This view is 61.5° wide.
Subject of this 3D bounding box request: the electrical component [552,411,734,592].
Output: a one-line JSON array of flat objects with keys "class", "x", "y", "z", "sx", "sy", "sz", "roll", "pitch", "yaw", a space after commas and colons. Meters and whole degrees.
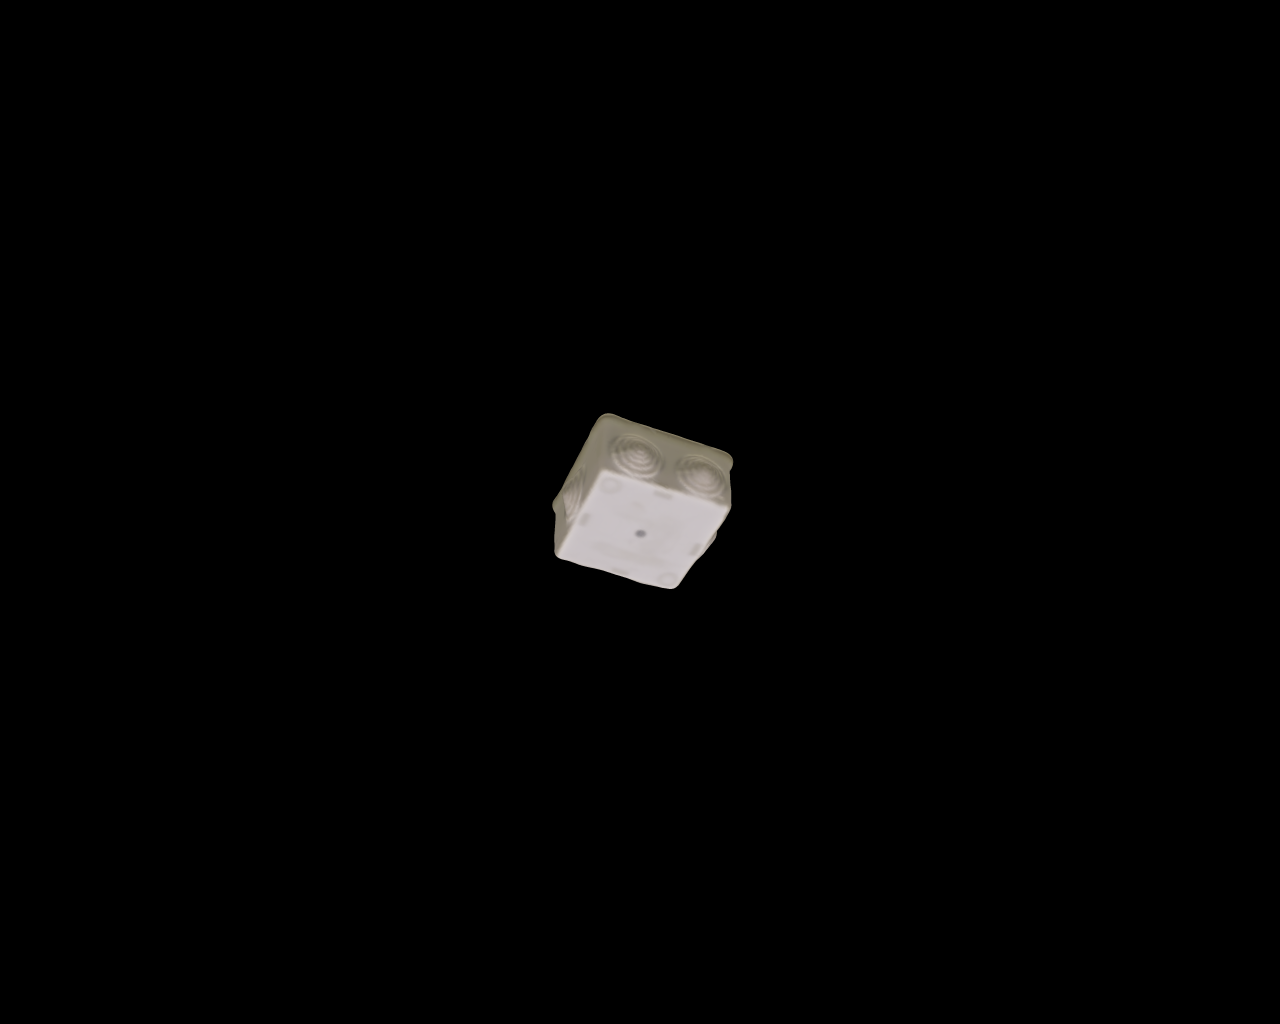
[{"class": "electrical component", "x": 0.001, "y": -0.003, "z": 0.650, "sx": 0.100, "sy": 0.048, "sz": 0.099, "roll": 17, "pitch": -48, "yaw": -16}]
